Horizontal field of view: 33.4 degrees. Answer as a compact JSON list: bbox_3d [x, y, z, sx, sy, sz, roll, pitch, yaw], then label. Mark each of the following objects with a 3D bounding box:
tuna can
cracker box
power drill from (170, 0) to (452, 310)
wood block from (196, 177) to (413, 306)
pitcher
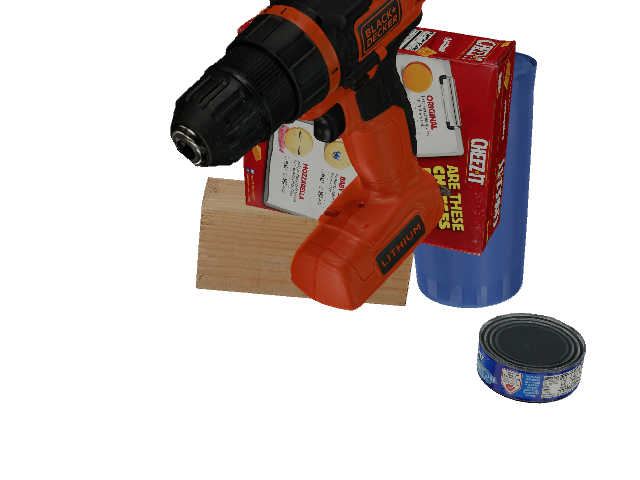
[{"bbox_3d":[0.171,0.095,0.869,0.086,0.034,0.086,1,28,-1],"label":"tuna can"},{"bbox_3d":[0.043,-0.092,0.870,0.214,0.164,0.072,12,33,20],"label":"cracker box"},{"bbox_3d":[0.007,-0.051,0.569,0.057,0.187,0.184,27,57,31],"label":"power drill"},{"bbox_3d":[-0.016,0.001,1.061,0.206,0.091,0.090,6,21,-4],"label":"wood block"},{"bbox_3d":[0.149,-0.066,1.061,0.149,0.243,0.145,-14,25,-21],"label":"pitcher"}]
